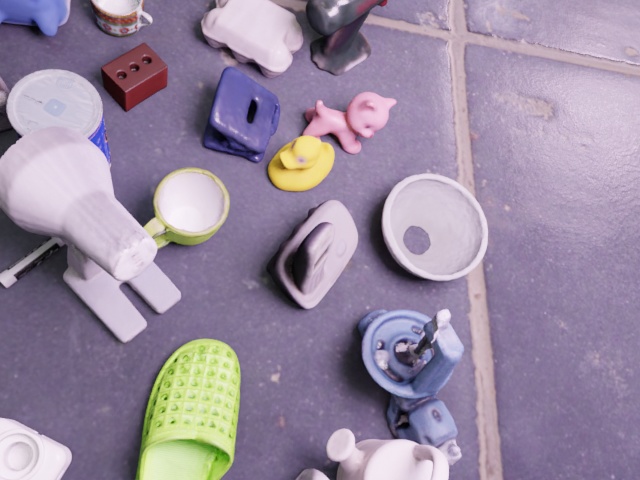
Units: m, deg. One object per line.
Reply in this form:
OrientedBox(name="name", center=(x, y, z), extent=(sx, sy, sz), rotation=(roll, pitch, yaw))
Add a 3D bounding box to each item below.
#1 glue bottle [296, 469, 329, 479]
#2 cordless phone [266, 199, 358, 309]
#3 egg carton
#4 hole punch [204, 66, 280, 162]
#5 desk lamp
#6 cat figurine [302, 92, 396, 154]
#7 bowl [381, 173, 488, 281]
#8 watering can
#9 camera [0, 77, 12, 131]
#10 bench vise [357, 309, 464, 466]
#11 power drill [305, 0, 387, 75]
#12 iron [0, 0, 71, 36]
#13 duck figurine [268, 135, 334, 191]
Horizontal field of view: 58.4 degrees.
OrientedBox(name="glue bottle", center=(-0.006, 0.302, 0.648), extent=(0.037, 0.173, 0.078), rotation=(41, 66, 1))
OrientedBox(name="cordless phone", center=(0.007, 0.003, 0.751), extent=(0.094, 0.185, 0.148), rotation=(35, 66, -2))
OrientedBox(name="egg carton", center=(-0.104, -0.327, 0.898), extent=(0.150, 0.069, 0.107), rotation=(27, 66, -6))
OrientedBox(name="hole punch", center=(-0.109, -0.183, 0.834), extent=(0.101, 0.091, 0.109), rotation=(15, 68, -10))
OrientedBox(name="desk lamp", center=(-0.255, -0.003, 0.662), extent=(0.203, 0.213, 0.118), rotation=(46, 66, 3))
OrientedBox(name="cat figurine", center=(0.047, -0.188, 0.866), extent=(0.128, 0.117, 0.067), rotation=(6, 70, -14))
OrientedBox(name="bowl", center=(0.161, -0.011, 0.860), extent=(0.168, 0.074, 0.167), rotation=(5, 70, -14))
OrientedBox(name="watering can", center=(0.085, 0.284, 0.669), extent=(0.173, 0.194, 0.101), rotation=(13, 68, -11))
OrientedBox(name="camera", center=(-0.483, -0.199, 0.726), extent=(0.143, 0.100, 0.137), rotation=(-25, 80, -22))
OrientedBox(name="bench vise", center=(0.140, 0.166, 0.713), extent=(0.122, 0.219, 0.207), rotation=(-37, 84, -24))
OrientedBox(name="power drill", center=(0.065, -0.358, 0.881), extent=(0.230, 0.208, 0.075), rotation=(-39, 85, -24))
OrientedBox(name="iron", center=(-0.419, -0.422, 0.801), extent=(0.119, 0.141, 0.258), rotation=(0, 71, -16))
OrientedBox(name="duck figurine", center=(-0.021, -0.123, 0.841), extent=(0.105, 0.086, 0.077), rotation=(-24, 79, -22))
